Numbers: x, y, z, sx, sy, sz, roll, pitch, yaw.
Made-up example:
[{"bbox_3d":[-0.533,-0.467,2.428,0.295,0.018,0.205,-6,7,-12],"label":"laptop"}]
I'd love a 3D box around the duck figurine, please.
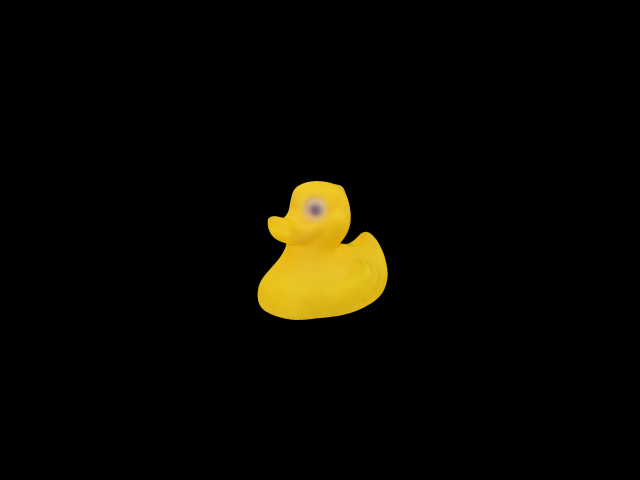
[{"bbox_3d":[0.004,0.001,0.400,0.105,0.086,0.077,-11,16,-41],"label":"duck figurine"}]
